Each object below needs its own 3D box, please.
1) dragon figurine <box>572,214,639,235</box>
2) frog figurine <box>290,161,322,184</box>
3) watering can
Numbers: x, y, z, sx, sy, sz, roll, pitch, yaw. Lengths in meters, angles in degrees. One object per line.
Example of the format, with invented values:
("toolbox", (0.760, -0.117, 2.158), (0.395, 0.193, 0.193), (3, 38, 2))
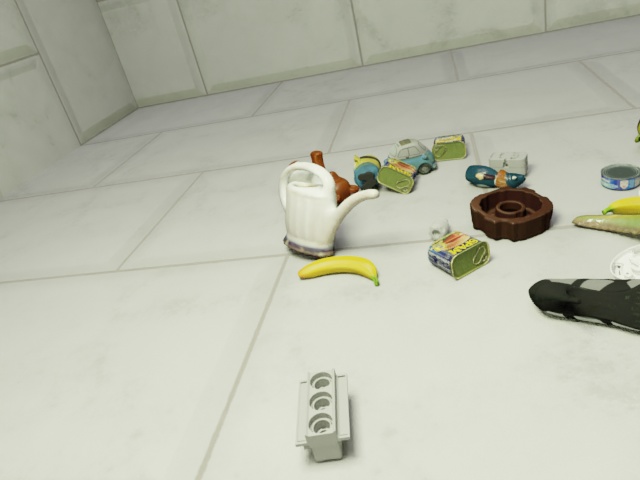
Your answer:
("dragon figurine", (0.679, -0.002, 0.938), (0.407, 0.120, 0.248), (-14, 30, 36))
("frog figurine", (-0.044, -0.129, 1.415), (0.136, 0.162, 0.121), (-43, -34, 12))
("watering can", (0.004, -0.061, 1.210), (0.104, 0.221, 0.350), (-12, 23, -36))
